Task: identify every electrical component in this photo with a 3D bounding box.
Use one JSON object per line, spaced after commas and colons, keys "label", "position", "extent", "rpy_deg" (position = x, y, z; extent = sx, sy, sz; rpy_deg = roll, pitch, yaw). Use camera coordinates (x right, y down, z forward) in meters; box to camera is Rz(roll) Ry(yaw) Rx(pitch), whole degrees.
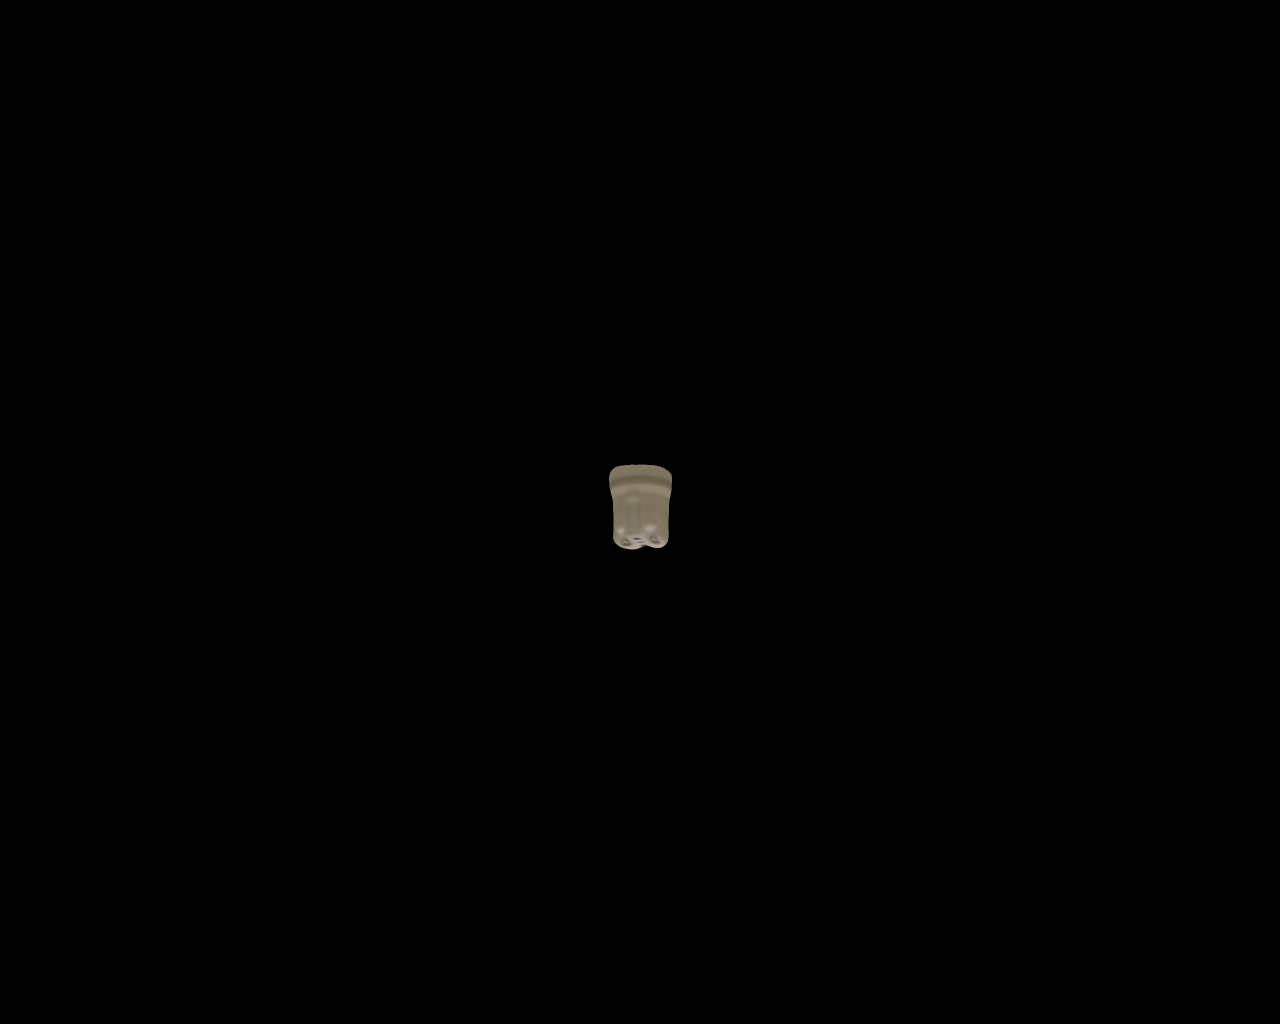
{"label": "electrical component", "position": [0.001, -0.003, 0.650], "extent": [0.040, 0.046, 0.040], "rpy_deg": [0, -15, 0]}
